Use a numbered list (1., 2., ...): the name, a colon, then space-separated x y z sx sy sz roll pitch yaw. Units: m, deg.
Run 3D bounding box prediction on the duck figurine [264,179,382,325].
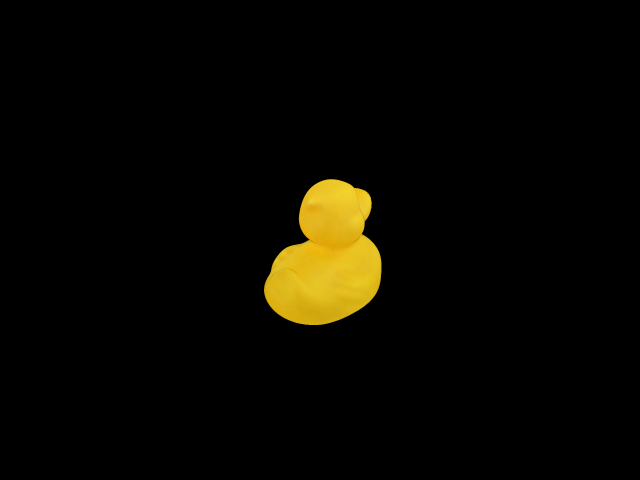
1. duck figurine: 0.004 0.001 0.400 0.077 0.086 0.105 22 40 30
